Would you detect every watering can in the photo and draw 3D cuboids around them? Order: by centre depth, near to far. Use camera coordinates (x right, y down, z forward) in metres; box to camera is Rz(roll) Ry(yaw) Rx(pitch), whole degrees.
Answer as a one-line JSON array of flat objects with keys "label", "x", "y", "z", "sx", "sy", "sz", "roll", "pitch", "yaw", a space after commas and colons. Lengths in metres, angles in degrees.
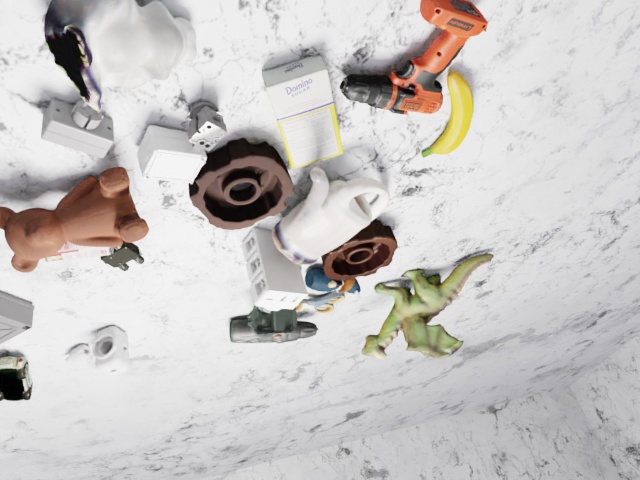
[{"label": "watering can", "x": 0.003, "y": -0.047, "z": 0.930, "sx": 0.222, "sy": 0.105, "sz": 0.347, "roll": -36, "pitch": 161, "yaw": 20}]

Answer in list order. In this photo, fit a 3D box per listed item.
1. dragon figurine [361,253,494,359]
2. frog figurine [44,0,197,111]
[{"label": "dragon figurine", "x": 0.283, "y": 0.188, "z": 1.304, "sx": 0.409, "sy": 0.248, "sz": 0.120, "roll": -23, "pitch": 140, "yaw": 10}, {"label": "frog figurine", "x": -0.229, "y": -0.243, "z": 0.607, "sx": 0.162, "sy": 0.124, "sz": 0.134, "roll": -43, "pitch": 148, "yaw": -32}]
